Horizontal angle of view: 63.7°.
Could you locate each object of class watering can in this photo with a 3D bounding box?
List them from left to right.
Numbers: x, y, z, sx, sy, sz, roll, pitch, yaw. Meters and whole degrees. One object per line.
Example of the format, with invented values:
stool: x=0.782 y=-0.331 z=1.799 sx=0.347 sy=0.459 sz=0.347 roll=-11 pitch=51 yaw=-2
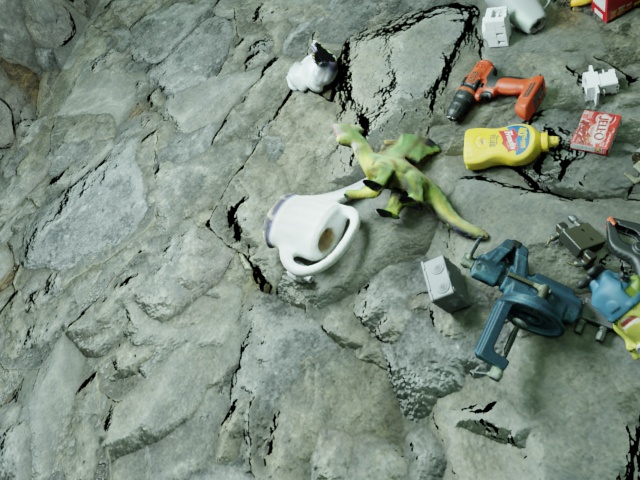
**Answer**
watering can: x=0.004 y=-0.062 z=1.222 sx=0.225 sy=0.102 sz=0.354 roll=15 pitch=57 yaw=31

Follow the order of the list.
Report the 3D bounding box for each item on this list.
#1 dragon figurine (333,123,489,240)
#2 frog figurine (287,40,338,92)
dragon figurine: x=0.204 y=-0.159 z=1.163 sx=0.411 sy=0.119 sz=0.248 roll=24 pitch=59 yaw=8
frog figurine: x=-0.024 y=-0.483 z=1.504 sx=0.156 sy=0.123 sz=0.140 roll=-46 pitch=51 yaw=43
